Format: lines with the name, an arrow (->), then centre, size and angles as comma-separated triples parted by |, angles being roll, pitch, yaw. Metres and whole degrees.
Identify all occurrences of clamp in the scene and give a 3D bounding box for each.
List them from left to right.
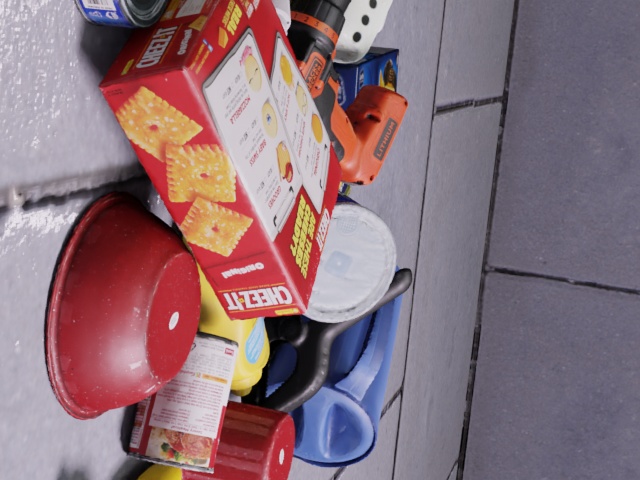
clamp -> -0.026, 0.080, 1.034 | 0.210, 0.165, 0.036 | -58, 150, 1

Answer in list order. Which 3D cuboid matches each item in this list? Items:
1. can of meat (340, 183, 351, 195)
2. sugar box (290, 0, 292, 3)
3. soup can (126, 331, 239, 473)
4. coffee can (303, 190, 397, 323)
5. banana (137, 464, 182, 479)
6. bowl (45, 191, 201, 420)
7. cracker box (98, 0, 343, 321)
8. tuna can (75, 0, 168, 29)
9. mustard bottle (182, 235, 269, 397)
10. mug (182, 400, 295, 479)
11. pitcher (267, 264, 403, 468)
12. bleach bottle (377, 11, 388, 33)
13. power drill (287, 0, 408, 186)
can of meat -> -0.007, -0.069, 1.099 | 0.102, 0.057, 0.084 | -63, 154, -50
sugar box -> -0.017, -0.257, 0.941 | 0.093, 0.048, 0.176 | -54, 152, -17
soup can -> -0.105, 0.123, 0.824 | 0.068, 0.068, 0.102 | 47, 53, -70
coffee can -> -0.006, 0.001, 0.935 | 0.140, 0.102, 0.103 | -140, -129, -65
banana -> -0.148, 0.229, 0.795 | 0.197, 0.037, 0.070 | -63, 179, -45
bowl -> -0.125, 0.049, 0.739 | 0.162, 0.055, 0.162 | 9, 90, -74
cracker box -> -0.060, -0.074, 0.763 | 0.164, 0.072, 0.213 | -74, 149, -46
tuna can -> -0.122, -0.176, 0.667 | 0.086, 0.034, 0.086 | 9, 90, -75
mustard bottle -> -0.076, 0.062, 0.911 | 0.096, 0.058, 0.192 | -84, 172, -51
mug -> -0.075, 0.197, 0.946 | 0.093, 0.081, 0.117 | 71, 31, -59
pitcher -> 0.026, 0.112, 1.164 | 0.242, 0.149, 0.145 | -70, 150, -46
bleach bottle -> 0.065, -0.348, 1.202 | 0.102, 0.068, 0.250 | 80, 21, -50
power drill -> 0.014, -0.144, 0.970 | 0.187, 0.057, 0.184 | 37, 77, -55
